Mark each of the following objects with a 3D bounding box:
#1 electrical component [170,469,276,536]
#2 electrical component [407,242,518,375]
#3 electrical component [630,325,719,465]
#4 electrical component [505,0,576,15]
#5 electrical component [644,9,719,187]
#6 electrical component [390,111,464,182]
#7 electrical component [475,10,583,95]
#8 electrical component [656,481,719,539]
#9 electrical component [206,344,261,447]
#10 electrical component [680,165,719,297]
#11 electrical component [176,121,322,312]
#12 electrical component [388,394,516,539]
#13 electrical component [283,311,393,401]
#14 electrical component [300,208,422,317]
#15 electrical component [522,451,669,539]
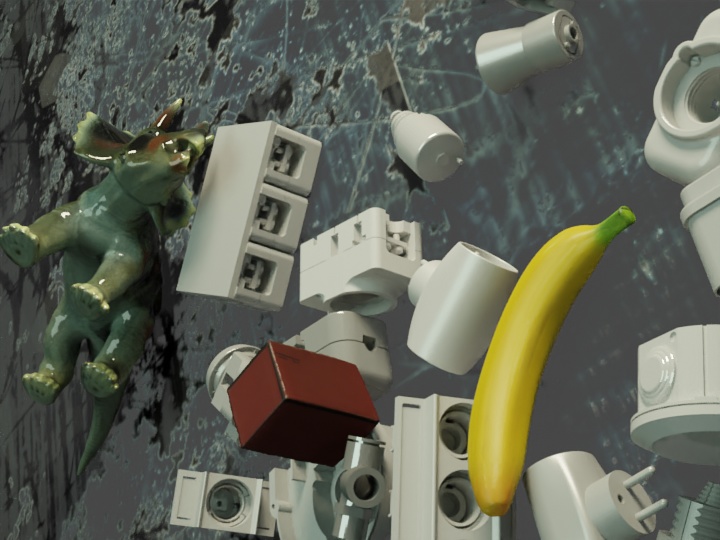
[{"bbox_3d":[-0.107,0.182,0.842,0.064,0.081,0.042,147,133,-69],"label":"electrical component"},{"bbox_3d":[0.059,0.018,0.721,0.079,0.044,0.077,39,106,51],"label":"electrical component"},{"bbox_3d":[0.175,0.064,0.529,0.080,0.080,0.051,-21,54,46],"label":"electrical component"},{"bbox_3d":[0.126,-0.225,0.734,0.056,0.050,0.089,34,102,52],"label":"electrical component"},{"bbox_3d":[0.199,-0.088,0.578,0.054,0.059,0.095,33,101,52],"label":"electrical component"},{"bbox_3d":[0.044,-0.096,0.791,0.040,0.040,0.078,-59,39,16],"label":"electrical component"},{"bbox_3d":[0.116,-0.148,0.723,0.065,0.044,0.044,-15,64,43],"label":"electrical component"},{"bbox_3d":[0.167,0.145,0.533,0.043,0.043,0.081,11,84,53],"label":"electrical component"},{"bbox_3d":[-0.088,0.095,0.864,0.057,0.058,0.078,34,102,49],"label":"electrical component"},{"bbox_3d":[0.221,-0.032,0.512,0.113,0.078,0.057,-37,52,37],"label":"electrical component"},{"bbox_3d":[-0.092,-0.044,0.922,0.089,0.062,0.150,4,79,52],"label":"electrical component"},{"bbox_3d":[0.053,0.144,0.658,0.063,0.079,0.121,136,140,-63],"label":"electrical component"},{"bbox_3d":[-0.023,0.078,0.790,0.095,0.054,0.059,-33,51,39],"label":"electrical component"},{"bbox_3d":[0.000,0.000,0.798,0.089,0.050,0.055,-25,57,44],"label":"electrical component"},{"bbox_3d":[0.132,0.134,0.582,0.079,0.043,0.077,-42,46,33],"label":"electrical component"}]
